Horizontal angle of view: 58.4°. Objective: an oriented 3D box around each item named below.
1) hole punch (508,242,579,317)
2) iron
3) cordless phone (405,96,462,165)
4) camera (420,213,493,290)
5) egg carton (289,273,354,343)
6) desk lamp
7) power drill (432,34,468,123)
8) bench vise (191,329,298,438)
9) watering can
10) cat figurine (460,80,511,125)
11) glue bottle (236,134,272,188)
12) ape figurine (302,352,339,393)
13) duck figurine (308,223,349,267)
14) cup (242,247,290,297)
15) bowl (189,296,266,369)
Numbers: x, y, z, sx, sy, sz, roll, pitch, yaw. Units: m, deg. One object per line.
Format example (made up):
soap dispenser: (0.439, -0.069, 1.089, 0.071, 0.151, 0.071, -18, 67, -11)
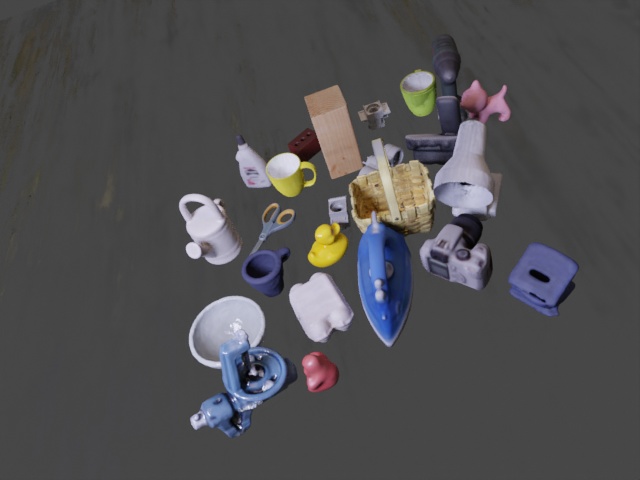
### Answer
hole punch: (0.425, 0.075, 1.093, 0.101, 0.091, 0.108, -44, 52, -18)
iron: (0.126, 0.071, 1.163, 0.118, 0.142, 0.258, -9, 50, 12)
cordless phone: (0.273, -0.272, 1.366, 0.147, 0.185, 0.094, 0, 52, 19)
camera: (0.295, 0.010, 1.183, 0.142, 0.101, 0.137, 22, 62, 32)
egg carton: (0.000, 0.139, 1.197, 0.107, 0.069, 0.150, -29, 49, -6)
desk lamp: (0.319, -0.132, 1.216, 0.117, 0.214, 0.203, 5, 54, 22)
power drill: (0.324, -0.400, 1.438, 0.075, 0.209, 0.229, -9, 50, 12)
bench vise: (-0.146, 0.265, 1.042, 0.121, 0.220, 0.208, 22, 62, 32)
watering can: (-0.261, -0.031, 1.341, 0.101, 0.194, 0.172, -17, 49, 5)
cat figurine: (0.408, -0.347, 1.427, 0.127, 0.118, 0.067, -16, 49, 6)
glue bottle: (-0.180, -0.204, 1.471, 0.078, 0.173, 0.037, -4, 51, 16)
ape figurine: (-0.007, 0.247, 1.096, 0.076, 0.092, 0.078, 10, 56, 25)
duck figurine: (0.012, 0.005, 1.293, 0.105, 0.086, 0.077, -41, 51, -15)
cup: (-0.106, 0.074, 1.269, 0.118, 0.095, 0.091, -38, 50, -13)
bowl: (-0.184, 0.205, 1.202, 0.167, 0.075, 0.167, -9, 50, 11)
